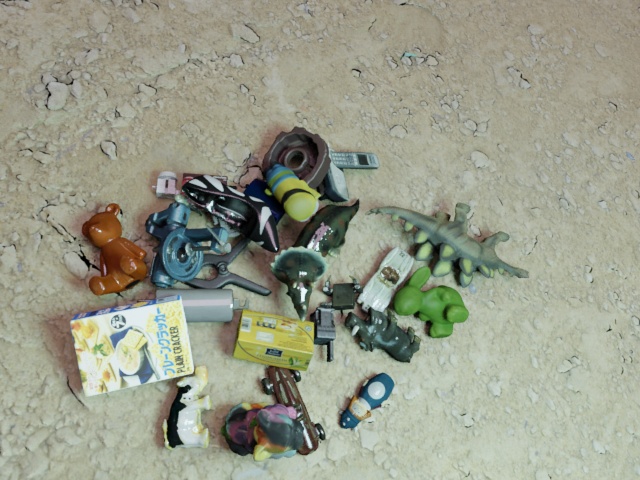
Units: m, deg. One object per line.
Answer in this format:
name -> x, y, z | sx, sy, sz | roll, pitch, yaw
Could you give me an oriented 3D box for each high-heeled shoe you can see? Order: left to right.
high-heeled shoe -> -0.199, -0.058, 1.201 | 0.145, 0.086, 0.249 | -8, 48, -45

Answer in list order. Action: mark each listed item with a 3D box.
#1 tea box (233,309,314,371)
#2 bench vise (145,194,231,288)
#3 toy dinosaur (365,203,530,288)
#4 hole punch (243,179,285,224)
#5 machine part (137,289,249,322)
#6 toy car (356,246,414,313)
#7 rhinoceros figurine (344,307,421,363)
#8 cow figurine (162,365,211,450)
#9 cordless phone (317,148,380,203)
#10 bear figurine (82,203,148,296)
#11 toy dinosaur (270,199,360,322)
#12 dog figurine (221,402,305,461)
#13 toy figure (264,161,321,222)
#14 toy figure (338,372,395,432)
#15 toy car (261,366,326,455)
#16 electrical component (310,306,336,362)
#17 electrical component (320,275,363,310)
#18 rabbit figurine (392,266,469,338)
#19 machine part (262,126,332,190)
tea box -> -0.102, 0.223, 1.200 | 0.170, 0.068, 0.098 | 14, 37, -9
bench vise -> -0.288, -0.002, 1.195 | 0.241, 0.128, 0.223 | -3, 58, 33
toy dinosaur -> 0.341, 0.001, 1.403 | 0.471, 0.105, 0.198 | 28, 55, -3
hole punch -> -0.137, -0.096, 1.342 | 0.142, 0.092, 0.116 | 26, 59, 1
machine part -> -0.280, 0.146, 1.198 | 0.243, 0.079, 0.079 | 1, 66, -16
toy car -> 0.165, 0.103, 1.350 | 0.073, 0.056, 0.202 | 37, 62, 3
rhinoceros figurine -> 0.148, 0.221, 1.275 | 0.190, 0.073, 0.112 | 33, 100, -13
cow figurine -> -0.276, 0.346, 1.118 | 0.098, 0.068, 0.167 | 0, 66, -9
cordless phone -> 0.082, -0.173, 1.439 | 0.184, 0.088, 0.146 | -4, 67, -21
bear figurine -> -0.463, 0.014, 1.181 | 0.120, 0.132, 0.196 | -31, 83, 3
toy dinosaur -> 0.004, -0.005, 1.280 | 0.131, 0.192, 0.405 | 33, 64, -1
dog figurine -> -0.118, 0.369, 1.039 | 0.192, 0.219, 0.108 | 3, 73, 8
toy figure -> -0.077, -0.115, 1.278 | 0.089, 0.082, 0.180 | -4, 47, -46
toy figure -> 0.104, 0.365, 1.218 | 0.154, 0.057, 0.064 | -39, 42, -25
toy car -> -0.059, 0.367, 1.175 | 0.089, 0.053, 0.202 | -18, 74, -18
electrical component -> 0.006, 0.221, 1.246 | 0.048, 0.075, 0.119 | 7, 68, -13
electrical component -> 0.053, 0.127, 1.298 | 0.102, 0.045, 0.078 | 0, 57, 19
rabbit figurine -> 0.258, 0.144, 1.317 | 0.170, 0.121, 0.159 | 11, 54, -18
machine part -> -0.058, -0.201, 1.379 | 0.180, 0.056, 0.179 | -7, 72, 21
